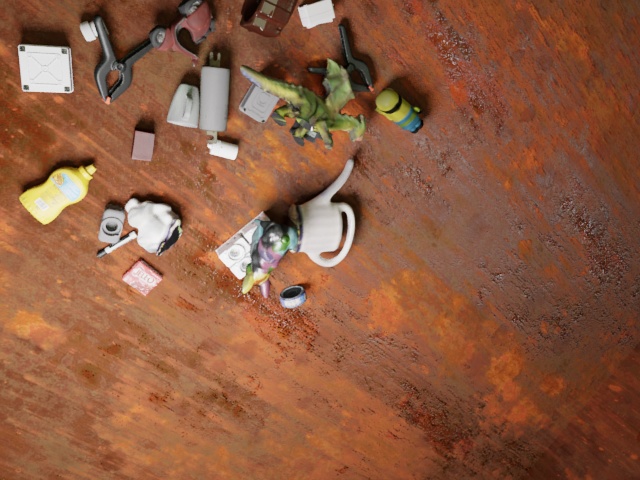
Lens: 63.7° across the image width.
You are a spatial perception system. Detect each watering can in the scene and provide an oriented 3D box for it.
[{"bbox_3d":[0.005,-0.080,1.592,0.225,0.105,0.343,-3,105,-20],"label":"watering can"}]

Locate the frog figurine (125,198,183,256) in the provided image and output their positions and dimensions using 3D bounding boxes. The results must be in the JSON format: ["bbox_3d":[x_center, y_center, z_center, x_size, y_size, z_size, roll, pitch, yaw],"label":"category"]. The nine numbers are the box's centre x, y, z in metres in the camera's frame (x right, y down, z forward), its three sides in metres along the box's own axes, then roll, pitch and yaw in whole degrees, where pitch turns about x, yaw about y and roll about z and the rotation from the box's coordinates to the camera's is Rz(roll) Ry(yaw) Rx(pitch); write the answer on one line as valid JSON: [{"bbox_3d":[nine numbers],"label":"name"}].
[{"bbox_3d":[-0.471,-0.045,1.437,0.160,0.123,0.136,32,106,9],"label":"frog figurine"}]

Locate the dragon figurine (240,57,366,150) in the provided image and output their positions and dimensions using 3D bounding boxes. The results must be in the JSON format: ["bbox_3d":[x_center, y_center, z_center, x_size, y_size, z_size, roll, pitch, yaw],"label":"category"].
[{"bbox_3d":[-0.012,-0.407,1.450,0.405,0.122,0.246,44,68,-27],"label":"dragon figurine"}]
